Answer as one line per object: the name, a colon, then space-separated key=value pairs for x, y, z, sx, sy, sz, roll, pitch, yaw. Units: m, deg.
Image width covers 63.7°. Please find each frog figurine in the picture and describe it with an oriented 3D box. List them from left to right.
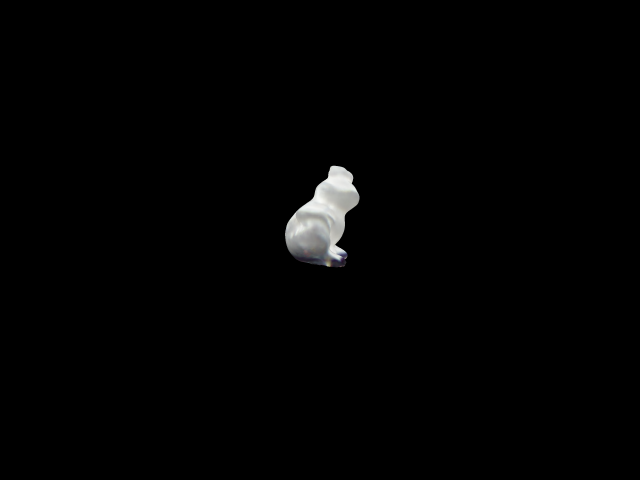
frog figurine: x=0.003 y=-0.043 z=0.850 sx=0.122 sy=0.159 sz=0.138 roll=2 pitch=5 yaw=24
